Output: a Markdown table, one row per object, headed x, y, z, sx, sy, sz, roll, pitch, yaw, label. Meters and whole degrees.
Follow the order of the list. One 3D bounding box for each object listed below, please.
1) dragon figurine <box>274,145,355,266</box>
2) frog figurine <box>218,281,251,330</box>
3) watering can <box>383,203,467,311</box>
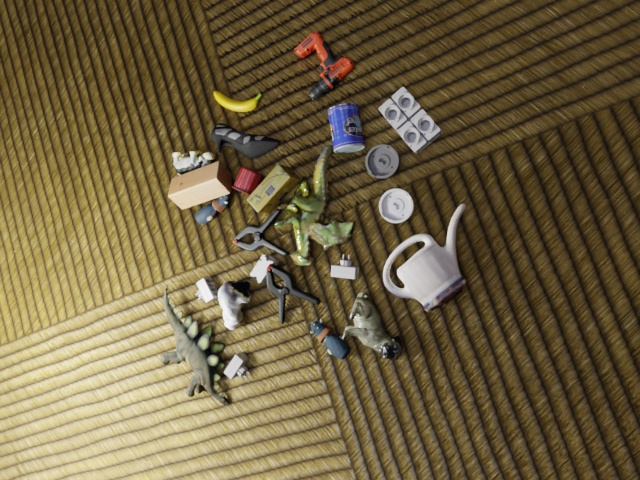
| x | y | z | sx | sy | sz | roll | pitch | yaw | label |
| --- | --- | --- | --- | --- | --- | --- | --- | --- | --- |
| 0.005 | -0.086 | 1.711 | 0.243 | 0.123 | 0.407 | 35 | 102 | 0 | dragon figurine |
| -0.312 | 0.227 | 1.792 | 0.157 | 0.122 | 0.140 | -58 | 40 | 19 | frog figurine |
| 0.356 | 0.067 | 1.557 | 0.345 | 0.104 | 0.226 | -40 | 78 | 13 | watering can |
